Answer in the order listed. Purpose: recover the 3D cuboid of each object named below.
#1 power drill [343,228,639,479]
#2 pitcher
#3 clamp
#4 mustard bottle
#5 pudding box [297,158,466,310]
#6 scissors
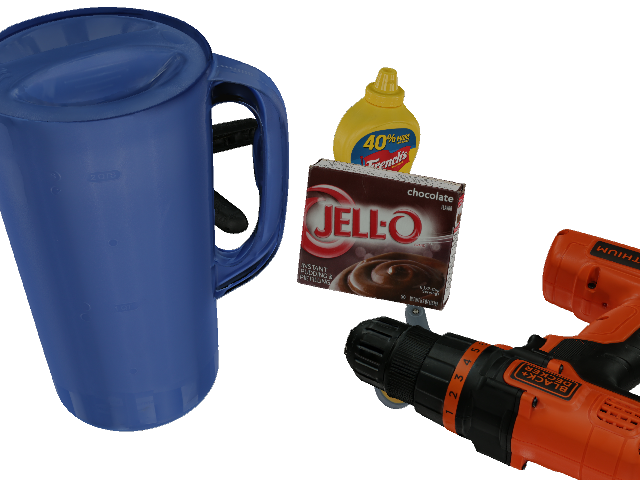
[{"bbox_3d":[0.131,0.059,0.626,0.185,0.057,0.187,22,37,28],"label":"power drill"},{"bbox_3d":[-0.111,-0.005,0.635,0.149,0.243,0.144,28,46,34],"label":"pitcher"},{"bbox_3d":[-0.127,-0.076,0.904,0.171,0.120,0.039,20,-44,0],"label":"clamp"},{"bbox_3d":[0.059,-0.093,1.144,0.096,0.192,0.058,-7,32,-24],"label":"mustard bottle"},{"bbox_3d":[0.043,-0.006,0.775,0.113,0.090,0.039,10,18,11],"label":"pudding box"},{"bbox_3d":[0.076,0.082,1.028,0.096,0.202,0.016,-16,-33,-14],"label":"scissors"}]
